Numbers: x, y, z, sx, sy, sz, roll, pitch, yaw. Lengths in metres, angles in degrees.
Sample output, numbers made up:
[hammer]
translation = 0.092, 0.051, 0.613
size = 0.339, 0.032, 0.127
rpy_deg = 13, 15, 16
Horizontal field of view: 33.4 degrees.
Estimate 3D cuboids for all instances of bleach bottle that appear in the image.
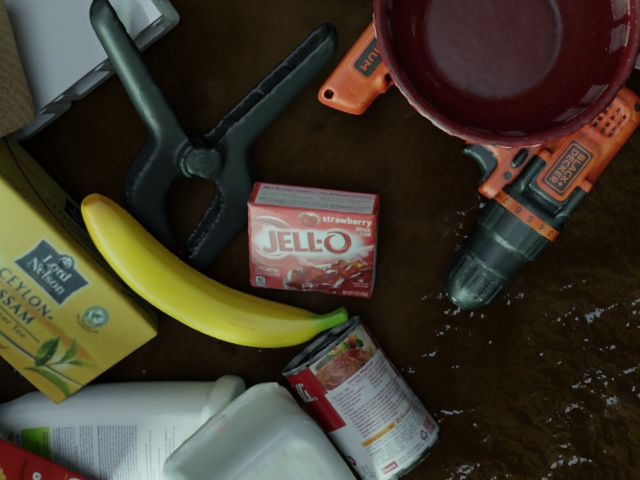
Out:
[bleach bottle]
translation = -0.182, 0.146, 0.784
size = 0.251, 0.068, 0.102
rpy_deg = 1, 101, 9

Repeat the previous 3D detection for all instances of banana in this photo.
[banana]
translation = -0.081, 0.031, 0.737
size = 0.197, 0.037, 0.070
rpy_deg = 24, 117, -15

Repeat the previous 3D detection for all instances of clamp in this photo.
[clamp]
translation = -0.092, -0.066, 0.727
size = 0.164, 0.036, 0.210
rpy_deg = 11, 114, -20

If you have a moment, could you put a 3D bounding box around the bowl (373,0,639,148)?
[bowl]
translation = 0.111, -0.133, 0.652
size = 0.162, 0.055, 0.162
rpy_deg = 0, 88, -2

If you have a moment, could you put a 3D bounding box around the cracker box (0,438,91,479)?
[cracker box]
translation = -0.281, 0.190, 0.740
size = 0.213, 0.072, 0.164
rpy_deg = 31, 130, -16

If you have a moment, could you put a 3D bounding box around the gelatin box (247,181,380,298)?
[gelatin box]
translation = -0.005, 0.001, 0.740
size = 0.089, 0.030, 0.073
rpy_deg = 6, 127, 6

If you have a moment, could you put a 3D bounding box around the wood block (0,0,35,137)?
[wood block]
translation = -0.300, -0.099, 0.695
size = 0.206, 0.090, 0.091
rpy_deg = -3, 109, 29

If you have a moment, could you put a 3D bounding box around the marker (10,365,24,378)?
[marker]
translation = -0.225, 0.043, 0.796
size = 0.020, 0.020, 0.121
rpy_deg = -1, 99, 7

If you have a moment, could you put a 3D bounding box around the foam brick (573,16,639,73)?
[foam brick]
translation = 0.206, -0.139, 0.695
size = 0.078, 0.051, 0.053
rpy_deg = 19, 101, 4

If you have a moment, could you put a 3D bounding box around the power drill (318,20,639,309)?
[power drill]
translation = 0.094, -0.069, 0.719
size = 0.187, 0.057, 0.184
rpy_deg = 37, 98, -2

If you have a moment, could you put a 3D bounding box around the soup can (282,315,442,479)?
[soup can]
translation = 0.030, 0.113, 0.749
size = 0.068, 0.068, 0.102
rpy_deg = -36, 93, 11
